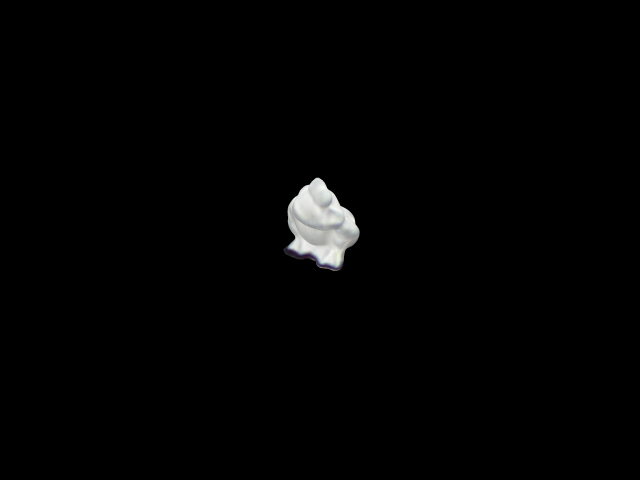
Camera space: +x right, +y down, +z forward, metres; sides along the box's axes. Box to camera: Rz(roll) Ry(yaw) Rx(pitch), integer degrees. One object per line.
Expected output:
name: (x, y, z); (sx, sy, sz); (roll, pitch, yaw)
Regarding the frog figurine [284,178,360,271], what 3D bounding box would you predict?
frog figurine: (0.003, -0.043, 0.850); (0.124, 0.156, 0.139); (-25, 42, -30)
